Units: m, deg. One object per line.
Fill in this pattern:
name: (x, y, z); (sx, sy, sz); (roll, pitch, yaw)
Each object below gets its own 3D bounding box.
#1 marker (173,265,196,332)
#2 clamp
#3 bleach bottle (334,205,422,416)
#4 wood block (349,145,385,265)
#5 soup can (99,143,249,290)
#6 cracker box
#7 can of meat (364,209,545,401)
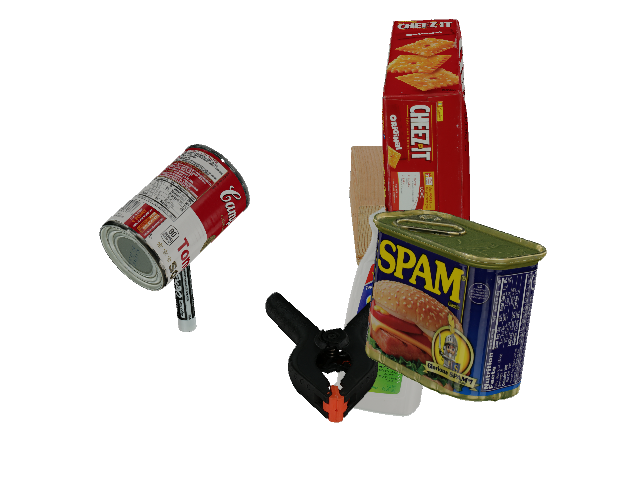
marker: (-0.142, 0.040, 1.098); (0.020, 0.121, 0.020); (-1, 30, 1)
clamp: (0.000, 0.095, 0.963); (0.120, 0.039, 0.171); (-2, 29, 9)
bleach bottle: (0.072, 0.062, 1.175); (0.103, 0.251, 0.068); (9, 15, 18)
wood block: (0.090, -0.051, 1.463); (0.091, 0.090, 0.206); (0, 27, -2)
soup can: (-0.113, -0.018, 0.827); (0.069, 0.068, 0.102); (0, 39, 49)
cracker box: (0.098, -0.092, 0.961); (0.072, 0.164, 0.213); (-1, 27, 8)
can of meat: (0.072, 0.035, 0.603); (0.057, 0.084, 0.102); (-6, 19, -37)
